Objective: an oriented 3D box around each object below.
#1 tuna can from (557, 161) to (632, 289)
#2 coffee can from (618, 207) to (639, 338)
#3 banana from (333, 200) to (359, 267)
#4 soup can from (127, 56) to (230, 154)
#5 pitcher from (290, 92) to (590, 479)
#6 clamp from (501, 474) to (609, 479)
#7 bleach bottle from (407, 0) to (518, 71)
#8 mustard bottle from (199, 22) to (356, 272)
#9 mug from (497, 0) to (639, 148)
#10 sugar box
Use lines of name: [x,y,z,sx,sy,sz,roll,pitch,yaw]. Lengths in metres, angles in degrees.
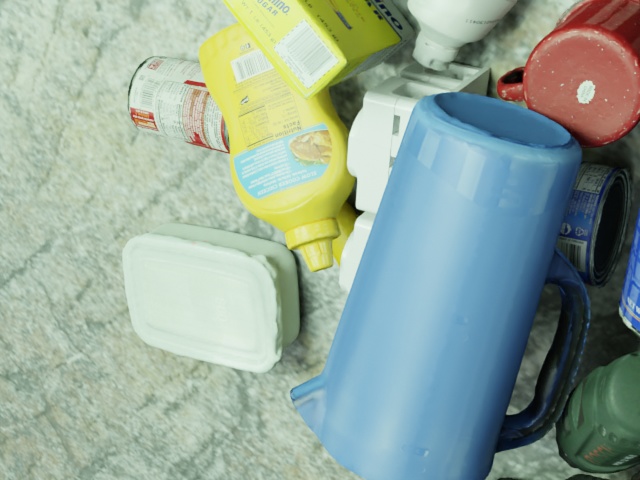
tuna can: [0.189,-0.011,0.747,0.034,0.086,0.086,13,119,28]
coffee can: [0.258,-0.007,0.695,0.103,0.102,0.140,17,121,24]
banana: [0.010,-0.002,0.892,0.070,0.037,0.198,-25,99,36]
soup can: [-0.100,-0.112,0.886,0.102,0.068,0.068,16,120,25]
pitcher: [0.093,0.035,0.698,0.145,0.148,0.243,29,117,31]
clamp: [0.211,0.218,0.824,0.165,0.036,0.210,30,159,19]
bleach bottle: [0.112,-0.221,0.681,0.068,0.102,0.251,54,136,36]
mustard bottle: [-0.023,-0.070,0.794,0.096,0.058,0.191,-18,82,21]
mug: [0.173,-0.110,0.709,0.117,0.081,0.093,-1,113,32]
sugar box: [0.004,-0.156,0.730,0.048,0.176,0.093,-37,92,28]
